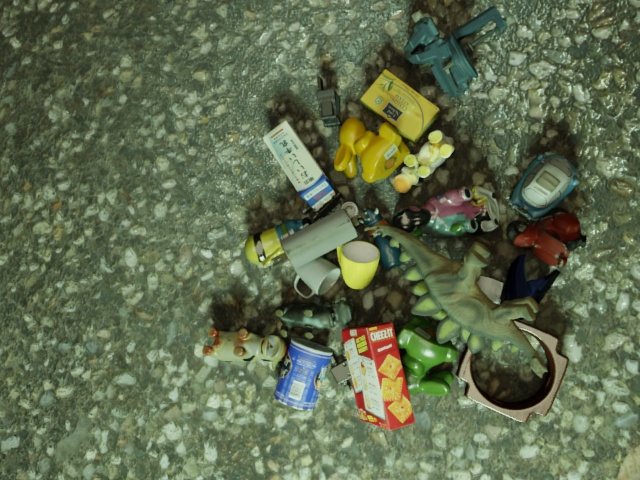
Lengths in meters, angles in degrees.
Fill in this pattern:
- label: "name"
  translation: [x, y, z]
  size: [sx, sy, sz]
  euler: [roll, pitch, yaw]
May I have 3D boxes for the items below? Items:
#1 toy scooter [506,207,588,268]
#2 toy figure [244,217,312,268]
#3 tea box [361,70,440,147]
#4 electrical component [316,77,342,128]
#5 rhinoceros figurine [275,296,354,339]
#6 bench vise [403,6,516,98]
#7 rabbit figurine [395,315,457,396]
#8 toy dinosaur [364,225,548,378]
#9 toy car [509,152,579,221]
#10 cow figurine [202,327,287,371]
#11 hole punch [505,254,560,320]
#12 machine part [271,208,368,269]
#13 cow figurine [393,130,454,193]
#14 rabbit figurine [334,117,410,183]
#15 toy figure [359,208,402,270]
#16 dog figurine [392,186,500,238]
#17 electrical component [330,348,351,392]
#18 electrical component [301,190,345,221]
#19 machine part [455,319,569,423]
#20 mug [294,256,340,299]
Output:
- label: "toy scooter"
  translation: [0.500, 0.000, 1.140]
  size: [0.184, 0.075, 0.135]
  euler: [-13, 44, -24]
- label: "toy figure"
  translation: [-0.099, 0.001, 1.317]
  size: [0.180, 0.082, 0.089]
  euler: [-31, 82, 9]
- label: "tea box"
  translation: [0.194, -0.317, 1.295]
  size: [0.170, 0.068, 0.098]
  euler: [39, 92, 13]
- label: "electrical component"
  translation: [0.021, -0.346, 1.335]
  size: [0.048, 0.074, 0.119]
  euler: [-4, 80, 13]
- label: "rhinoceros figurine"
  translation: [-0.013, 0.180, 1.268]
  size: [0.190, 0.112, 0.073]
  euler: [-6, 99, 24]
- label: "bench vise"
  translation: [0.325, -0.464, 1.246]
  size: [0.241, 0.129, 0.223]
  euler: [-29, 86, 26]
- label: "rabbit figurine"
  translation: [0.227, 0.280, 1.209]
  size: [0.159, 0.121, 0.170]
  euler: [30, 112, 15]
- label: "toy dinosaur"
  translation: [0.282, 0.101, 1.122]
  size: [0.198, 0.105, 0.472]
  euler: [-49, 65, 24]
- label: "toy car"
  translation: [0.497, -0.125, 1.188]
  size: [0.109, 0.103, 0.161]
  euler: [42, 92, 15]
- label: "cow figurine"
  translation: [-0.167, 0.261, 1.290]
  size: [0.195, 0.127, 0.085]
  euler: [-5, 64, 28]
- label: "hole punch"
  translation: [0.441, 0.101, 1.163]
  size: [0.092, 0.142, 0.116]
  euler: [33, 78, 12]
- label: "machine part"
  translation: [-0.003, -0.004, 1.243]
  size: [0.243, 0.079, 0.079]
  euler: [-28, 78, 0]
- label: "cow figurine"
  translation: [0.243, -0.181, 1.265]
  size: [0.167, 0.098, 0.068]
  euler: [-44, 82, 24]
- label: "rabbit figurine"
  translation: [0.107, -0.220, 1.296]
  size: [0.162, 0.121, 0.173]
  euler: [-49, 62, 13]
- label: "toy figure"
  translation: [0.145, -0.006, 1.276]
  size: [0.064, 0.057, 0.154]
  euler: [-24, 76, 7]
- label: "dog figurine"
  translation: [0.275, -0.050, 1.234]
  size: [0.219, 0.191, 0.108]
  euler: [-14, 82, 45]
- label: "electrical component"
  translation: [0.060, 0.309, 1.275]
  size: [0.063, 0.021, 0.094]
  euler: [-29, 78, 8]
- label: "electrical component"
  translation: [0.012, -0.083, 1.323]
  size: [0.102, 0.045, 0.078]
  euler: [-48, 48, 1]
- label: "machine part"
  translation: [0.414, 0.274, 1.169]
  size: [0.201, 0.087, 0.201]
  euler: [22, 90, 14]
- label: "mug"
  translation: [-0.022, 0.080, 1.297]
  size: [0.107, 0.080, 0.109]
  euler: [40, 100, 25]
